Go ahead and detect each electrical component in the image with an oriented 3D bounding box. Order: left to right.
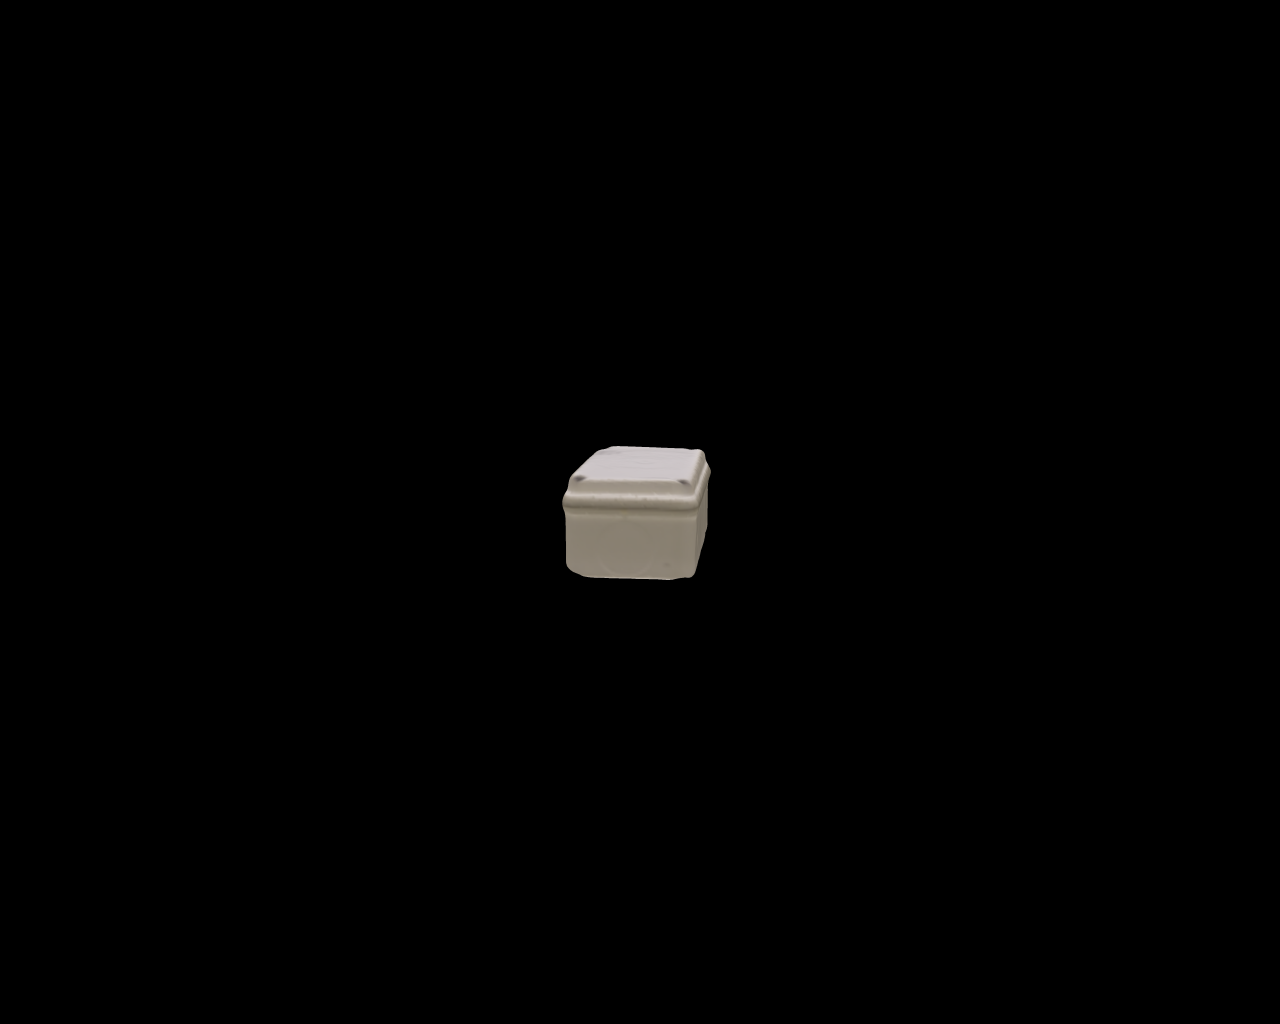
[{"bbox_3d":[0.001,-0.003,0.650,0.078,0.057,0.113,2,14,7],"label":"electrical component"}]
